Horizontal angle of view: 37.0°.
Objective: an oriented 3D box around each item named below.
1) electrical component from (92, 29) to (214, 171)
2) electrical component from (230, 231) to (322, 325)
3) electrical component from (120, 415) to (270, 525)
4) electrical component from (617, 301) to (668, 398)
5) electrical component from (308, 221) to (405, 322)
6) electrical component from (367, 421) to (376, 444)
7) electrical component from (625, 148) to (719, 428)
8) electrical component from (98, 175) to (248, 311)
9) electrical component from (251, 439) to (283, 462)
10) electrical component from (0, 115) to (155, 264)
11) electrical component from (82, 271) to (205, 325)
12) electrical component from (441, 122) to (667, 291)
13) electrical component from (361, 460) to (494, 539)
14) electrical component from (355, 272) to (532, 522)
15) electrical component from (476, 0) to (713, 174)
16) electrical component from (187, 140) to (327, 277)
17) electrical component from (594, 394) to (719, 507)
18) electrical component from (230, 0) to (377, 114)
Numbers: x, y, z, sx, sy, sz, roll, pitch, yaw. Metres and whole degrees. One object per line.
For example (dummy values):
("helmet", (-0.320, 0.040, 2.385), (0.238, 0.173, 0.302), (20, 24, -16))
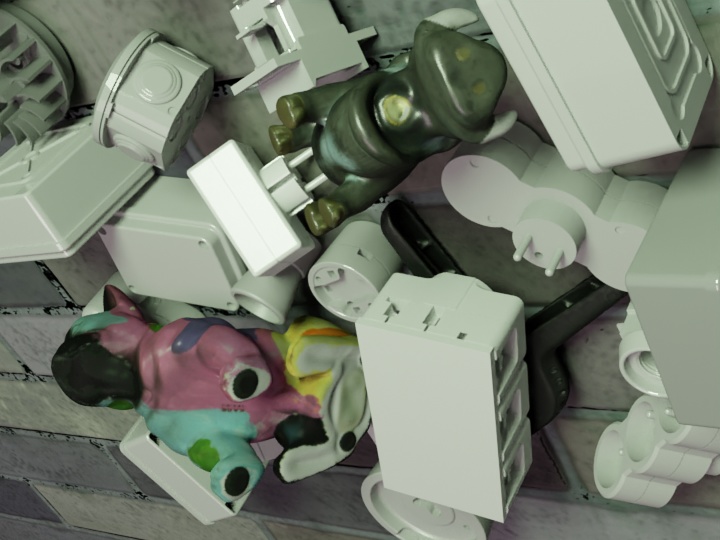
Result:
("electrical component", (-0.130, -0.107, 0.680), (0.051, 0.080, 0.080), (27, 143, 0))
("electrical component", (-0.056, 0.000, 0.753), (0.044, 0.065, 0.044), (27, 162, 10))
("electrical component", (-0.133, 0.145, 0.936), (0.108, 0.108, 0.056), (46, 139, -16))
("electrical component", (0.181, 0.041, 0.634), (0.066, 0.055, 0.048), (-7, 128, 41))
("electrical component", (0.000, 0.000, 0.728), (0.055, 0.047, 0.055), (20, 141, 17))
("electrical component", (0.044, 0.101, 0.808), (0.083, 0.047, 0.075), (-4, 129, 39))
("electrical component", (0.190, 0.009, 0.549), (0.056, 0.108, 0.108), (1, 133, 39))
("electrical component", (-0.127, -0.020, 0.791), (0.113, 0.057, 0.078), (8, 136, 30))
("electrical component", (-0.071, 0.107, 0.886), (0.076, 0.083, 0.047), (-16, 131, 0))
("electrical component", (-0.223, -0.059, 0.776), (0.109, 0.108, 0.056), (-4, 127, 39))
("electrical component", (-0.185, 0.052, 0.912), (0.095, 0.059, 0.053), (27, 143, 9))
("electrical component", (0.108, -0.026, 0.598), (0.138, 0.073, 0.052), (26, 143, 10))
("electrical component", (0.062, 0.175, 0.865), (0.108, 0.060, 0.108), (20, 141, 17))
("electrical component", (0.059, 0.080, 0.697), (0.089, 0.061, 0.150), (11, 131, 26))
("electrical component", (0.111, -0.110, 0.500), (0.057, 0.078, 0.113), (-11, 125, 40))
("electrical component", (-0.055, -0.050, 0.704), (0.076, 0.047, 0.083), (-34, 85, 8))
("electrical component", (0.214, 0.111, 0.692), (0.074, 0.052, 0.138), (12, 144, -10))
("electrical component", (-0.036, -0.128, 0.596), (0.042, 0.081, 0.063), (-20, 96, 47))
